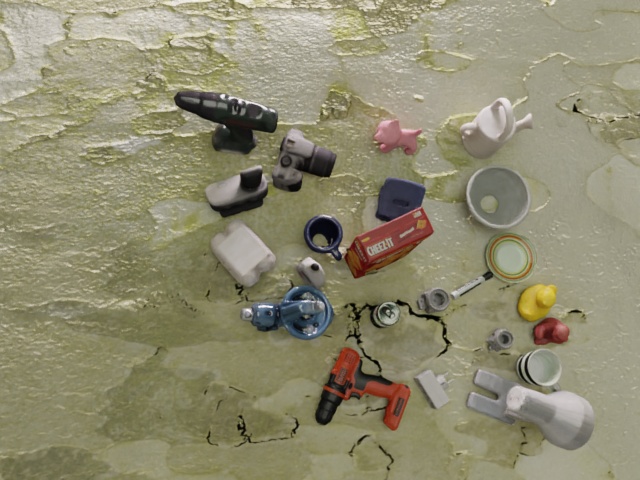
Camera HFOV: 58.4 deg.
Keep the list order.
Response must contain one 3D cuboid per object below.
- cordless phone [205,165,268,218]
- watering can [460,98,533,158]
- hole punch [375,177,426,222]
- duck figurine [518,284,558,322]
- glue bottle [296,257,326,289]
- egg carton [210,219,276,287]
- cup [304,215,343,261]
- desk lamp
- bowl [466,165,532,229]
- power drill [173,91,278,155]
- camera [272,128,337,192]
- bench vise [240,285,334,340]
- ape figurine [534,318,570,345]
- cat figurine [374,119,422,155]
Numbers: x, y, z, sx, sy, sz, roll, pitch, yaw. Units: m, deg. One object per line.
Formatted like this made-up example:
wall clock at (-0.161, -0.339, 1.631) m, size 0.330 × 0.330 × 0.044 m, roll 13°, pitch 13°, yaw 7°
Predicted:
cordless phone at (-0.194, -0.128, 1.323) m, size 0.148 × 0.185 × 0.094 m, roll -22°, pitch 80°, yaw -10°
watering can at (0.439, -0.285, 1.418) m, size 0.173 × 0.194 × 0.101 m, roll -27°, pitch 81°, yaw -11°
hole punch at (0.198, -0.092, 1.403) m, size 0.108 × 0.091 × 0.101 m, roll 13°, pitch 77°, yaw -3°
duck figurine at (0.534, 0.150, 1.387) m, size 0.077 × 0.086 × 0.105 m, roll 42°, pitch 77°, yaw 4°
glue bottle at (-0.017, 0.071, 1.303) m, size 0.037 × 0.173 × 0.078 m, roll -41°, pitch 84°, yaw -12°
egg carton at (-0.182, 0.031, 1.348) m, size 0.107 × 0.069 × 0.150 m, roll -43°, pitch 85°, yaw -13°
cup at (0.012, 0.005, 1.361) m, size 0.092 × 0.095 × 0.118 m, roll -33°, pitch 83°, yaw -12°
desk lamp at (0.461, 0.372, 1.265) m, size 0.203 × 0.213 × 0.118 m, roll 21°, pitch 76°, yaw -1°
bowl at (0.437, -0.099, 1.438) m, size 0.167 × 0.074 × 0.167 m, roll 1°, pitch 77°, yaw -5°
power drill at (-0.214, -0.275, 1.341) m, size 0.229 × 0.208 × 0.075 m, roll 6°, pitch 77°, yaw -4°
camera at (-0.035, -0.189, 1.396) m, size 0.137 × 0.100 × 0.143 m, roll 17°, pitch 76°, yaw -2°
bench vise at (-0.064, 0.170, 1.253) m, size 0.207 × 0.219 × 0.121 m, roll -19°, pitch 80°, yaw -9°
ape figurine at (0.562, 0.222, 1.371) m, size 0.078 × 0.092 × 0.076 m, roll 29°, pitch 76°, yaw 1°
cat figurine at (0.191, -0.264, 1.427) m, size 0.128 × 0.117 × 0.067 m, roll -1°, pitch 78°, yaw -6°
